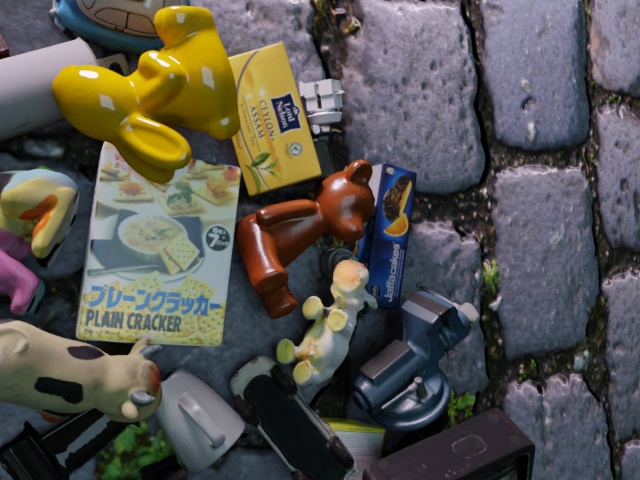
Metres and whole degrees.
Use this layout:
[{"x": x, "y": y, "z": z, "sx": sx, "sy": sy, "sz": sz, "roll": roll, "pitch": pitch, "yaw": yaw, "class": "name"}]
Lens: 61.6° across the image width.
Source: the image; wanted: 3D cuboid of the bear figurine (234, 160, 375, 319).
[{"x": -0.003, "y": -0.006, "z": 0.674, "sx": 0.196, "sy": 0.120, "sz": 0.132, "roll": -21, "pitch": 60, "yaw": -8, "class": "bear figurine"}]

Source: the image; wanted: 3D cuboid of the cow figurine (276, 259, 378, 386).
[{"x": 0.023, "y": 0.108, "z": 0.699, "sx": 0.167, "sy": 0.068, "sz": 0.098, "roll": -57, "pitch": 145, "yaw": 3, "class": "cow figurine"}]

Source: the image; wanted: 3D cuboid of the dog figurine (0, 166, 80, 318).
[{"x": -0.370, "y": -0.009, "z": 0.516, "sx": 0.219, "sy": 0.108, "sz": 0.191, "roll": 21, "pitch": 78, "yaw": -21, "class": "dog figurine"}]

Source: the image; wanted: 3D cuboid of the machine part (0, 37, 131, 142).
[{"x": -0.318, "y": -0.152, "z": 0.565, "sx": 0.243, "sy": 0.079, "sz": 0.079, "roll": -28, "pitch": 99, "yaw": -24, "class": "machine part"}]

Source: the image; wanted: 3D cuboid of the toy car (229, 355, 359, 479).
[{"x": -0.033, "y": 0.236, "z": 0.671, "sx": 0.073, "sy": 0.056, "sz": 0.201, "roll": -39, "pitch": 88, "yaw": -8, "class": "toy car"}]

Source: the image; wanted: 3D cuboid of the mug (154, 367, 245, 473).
[{"x": -0.148, "y": 0.201, "z": 0.616, "sx": 0.081, "sy": 0.109, "sz": 0.107, "roll": -40, "pitch": 92, "yaw": -20, "class": "mug"}]

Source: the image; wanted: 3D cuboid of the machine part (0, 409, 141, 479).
[{"x": -0.270, "y": 0.217, "z": 0.588, "sx": 0.139, "sy": 0.039, "sz": 0.084, "roll": -30, "pitch": 94, "yaw": -24, "class": "machine part"}]

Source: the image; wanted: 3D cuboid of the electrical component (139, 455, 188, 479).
[{"x": -0.167, "y": 0.317, "z": 0.612, "sx": 0.048, "sy": 0.075, "sz": 0.119, "roll": -16, "pitch": 89, "yaw": -26, "class": "electrical component"}]

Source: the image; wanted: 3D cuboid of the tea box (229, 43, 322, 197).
[{"x": -0.066, "y": -0.147, "z": 0.679, "sx": 0.098, "sy": 0.068, "sz": 0.169, "roll": -18, "pitch": 93, "yaw": 0, "class": "tea box"}]

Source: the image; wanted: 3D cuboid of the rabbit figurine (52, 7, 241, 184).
[{"x": -0.180, "y": -0.141, "z": 0.561, "sx": 0.173, "sy": 0.122, "sz": 0.162, "roll": -16, "pitch": 92, "yaw": -30, "class": "rabbit figurine"}]

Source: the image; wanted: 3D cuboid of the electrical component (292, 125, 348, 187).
[{"x": -0.006, "y": -0.111, "z": 0.737, "sx": 0.078, "sy": 0.045, "sz": 0.102, "roll": -11, "pitch": 92, "yaw": -28, "class": "electrical component"}]

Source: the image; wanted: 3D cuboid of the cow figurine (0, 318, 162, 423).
[{"x": -0.245, "y": 0.133, "z": 0.533, "sx": 0.194, "sy": 0.127, "sz": 0.085, "roll": 31, "pitch": 45, "yaw": -36, "class": "cow figurine"}]

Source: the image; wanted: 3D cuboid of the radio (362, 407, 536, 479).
[{"x": 0.166, "y": 0.317, "z": 0.695, "sx": 0.230, "sy": 0.073, "sz": 0.130, "roll": -16, "pitch": 122, "yaw": -21, "class": "radio"}]

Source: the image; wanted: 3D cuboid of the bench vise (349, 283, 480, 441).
[{"x": 0.147, "y": 0.197, "z": 0.760, "sx": 0.224, "sy": 0.129, "sz": 0.240, "roll": -40, "pitch": 125, "yaw": -33, "class": "bench vise"}]

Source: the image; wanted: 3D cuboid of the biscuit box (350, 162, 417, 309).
[{"x": 0.086, "y": -0.004, "z": 0.768, "sx": 0.063, "sy": 0.059, "sz": 0.202, "roll": 13, "pitch": 81, "yaw": -26, "class": "biscuit box"}]

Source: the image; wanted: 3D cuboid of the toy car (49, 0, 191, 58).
[{"x": -0.217, "y": -0.273, "z": 0.611, "sx": 0.161, "sy": 0.103, "sz": 0.109, "roll": 6, "pitch": 83, "yaw": -28, "class": "toy car"}]
